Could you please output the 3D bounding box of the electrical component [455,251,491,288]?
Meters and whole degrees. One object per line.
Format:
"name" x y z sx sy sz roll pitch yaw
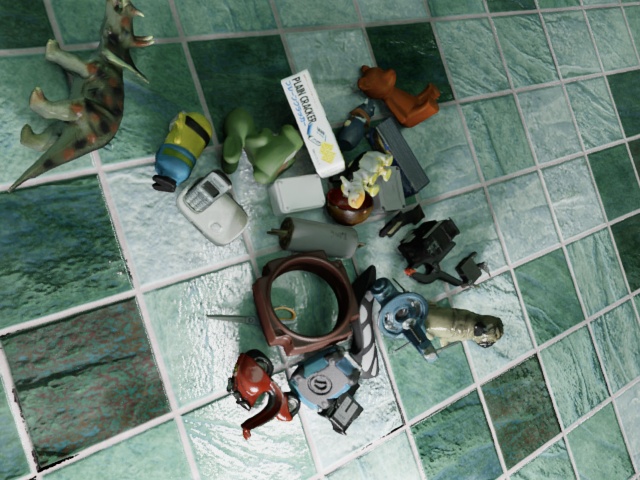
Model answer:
"electrical component" 0.412 0.086 1.445 0.102 0.045 0.078 -34 99 -29

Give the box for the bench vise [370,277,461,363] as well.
"bench vise" 0.201 0.194 1.185 0.129 0.241 0.223 -29 122 -3

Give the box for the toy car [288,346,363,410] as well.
"toy car" 0.015 0.279 1.158 0.109 0.161 0.103 46 18 -9

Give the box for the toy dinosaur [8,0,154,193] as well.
"toy dinosaur" -0.436 -0.256 1.014 0.192 0.131 0.404 15 80 -25

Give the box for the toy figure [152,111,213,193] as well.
"toy figure" -0.283 -0.180 1.098 0.089 0.082 0.180 29 63 -34

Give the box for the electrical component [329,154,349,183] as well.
"electrical component" 0.046 -0.163 1.305 0.063 0.021 0.094 -9 86 -29

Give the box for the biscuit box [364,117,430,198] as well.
"biscuit box" 0.197 -0.208 1.374 0.063 0.059 0.202 -37 99 -29

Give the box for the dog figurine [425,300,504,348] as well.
"dog figurine" 0.322 0.199 1.293 0.172 0.190 0.121 6 78 -26

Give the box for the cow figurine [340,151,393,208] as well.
"cow figurine" 0.092 -0.144 1.239 0.098 0.068 0.167 23 51 25

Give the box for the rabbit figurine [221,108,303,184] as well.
"rabbit figurine" -0.150 -0.205 1.175 0.170 0.121 0.159 43 70 4

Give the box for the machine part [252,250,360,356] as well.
"machine part" -0.030 0.131 1.140 0.201 0.087 0.201 -11 70 -21

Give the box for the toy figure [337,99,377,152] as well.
"toy figure" 0.091 -0.288 1.333 0.058 0.064 0.154 20 61 16

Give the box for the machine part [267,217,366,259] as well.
"machine part" -0.003 -0.004 1.218 0.243 0.079 0.079 10 77 -26

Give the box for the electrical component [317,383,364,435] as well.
"electrical component" 0.058 0.365 1.202 0.119 0.048 0.074 -46 104 -25

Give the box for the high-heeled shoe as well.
"high-heeled shoe" 0.119 0.193 1.250 0.145 0.086 0.248 34 71 -22

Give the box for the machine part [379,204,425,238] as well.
"machine part" 0.207 -0.047 1.348 0.139 0.084 0.039 -23 64 -38

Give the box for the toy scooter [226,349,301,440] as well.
"toy scooter" -0.130 0.322 1.094 0.135 0.075 0.183 -42 106 -26

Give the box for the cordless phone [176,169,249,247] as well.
"cordless phone" -0.193 -0.072 1.067 0.146 0.184 0.089 47 59 -13

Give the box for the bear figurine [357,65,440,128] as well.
"bear figurine" 0.197 -0.383 1.373 0.195 0.132 0.120 42 39 -20

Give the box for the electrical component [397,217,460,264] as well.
"electrical component" 0.261 0.003 1.327 0.115 0.134 0.058 -39 101 -25
